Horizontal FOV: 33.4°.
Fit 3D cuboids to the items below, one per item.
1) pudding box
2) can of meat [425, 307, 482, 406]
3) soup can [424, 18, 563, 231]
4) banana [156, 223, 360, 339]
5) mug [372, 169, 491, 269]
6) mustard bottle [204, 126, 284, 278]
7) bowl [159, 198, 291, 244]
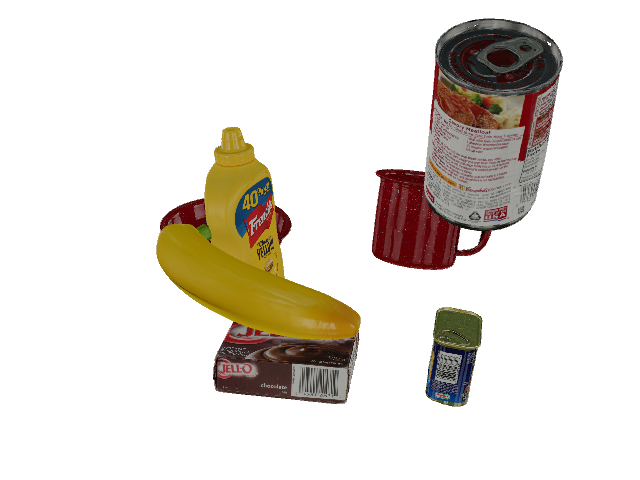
[{"bbox_3d":[-0.027,0.099,0.909,0.113,0.039,0.090,6,20,5],"label":"pudding box"},{"bbox_3d":[0.161,0.142,1.299,0.057,0.084,0.102,10,22,6],"label":"can of meat"},{"bbox_3d":[0.095,-0.064,0.604,0.068,0.102,0.068,0,45,0],"label":"soup can"},{"bbox_3d":[-0.057,0.022,0.699,0.069,0.037,0.198,-17,29,-31],"label":"banana"},{"bbox_3d":[0.105,-0.018,1.016,0.117,0.081,0.093,10,12,15],"label":"mug"},{"bbox_3d":[-0.082,-0.025,1.118,0.058,0.191,0.096,7,26,28],"label":"mustard bottle"},{"bbox_3d":[-0.117,0.002,1.324,0.162,0.055,0.162,1,27,-1],"label":"bowl"}]
